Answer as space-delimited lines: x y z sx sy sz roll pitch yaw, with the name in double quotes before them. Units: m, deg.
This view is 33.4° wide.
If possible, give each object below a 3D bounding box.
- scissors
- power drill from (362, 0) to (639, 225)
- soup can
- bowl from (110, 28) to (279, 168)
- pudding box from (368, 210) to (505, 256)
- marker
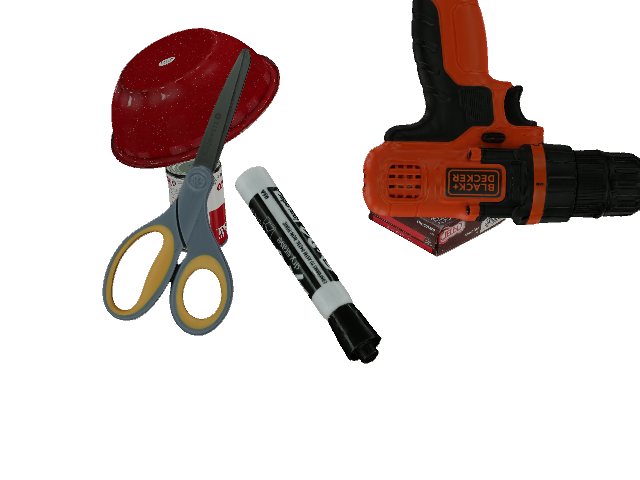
"scissors" -0.071 -0.023 0.723 0.096 0.202 0.016 35 -2 3
"power drill" 0.119 -0.103 0.665 0.184 0.188 0.057 0 3 -2
"soup can" -0.148 -0.045 1.276 0.068 0.102 0.068 -2 28 1
"bowl" -0.119 -0.133 0.910 0.162 0.055 0.162 -17 37 13
"pudding box" 0.116 -0.034 1.034 0.113 0.039 0.090 -23 42 -39
"marker" -0.006 0.012 0.535 0.020 0.121 0.020 -27 -28 -15
